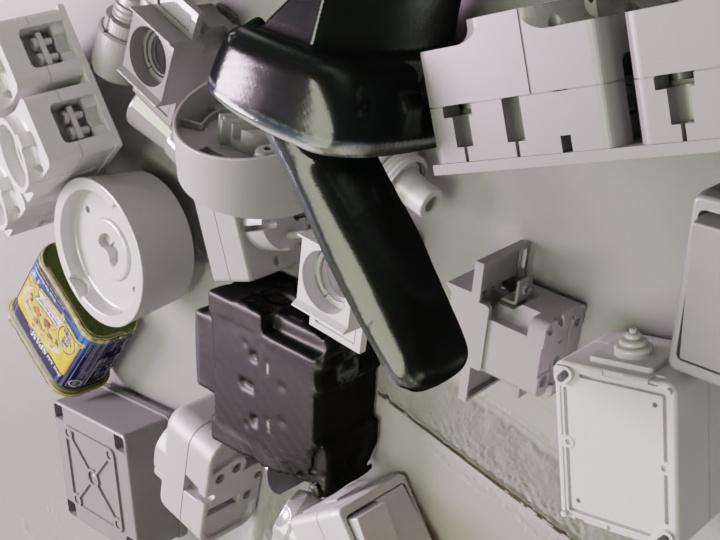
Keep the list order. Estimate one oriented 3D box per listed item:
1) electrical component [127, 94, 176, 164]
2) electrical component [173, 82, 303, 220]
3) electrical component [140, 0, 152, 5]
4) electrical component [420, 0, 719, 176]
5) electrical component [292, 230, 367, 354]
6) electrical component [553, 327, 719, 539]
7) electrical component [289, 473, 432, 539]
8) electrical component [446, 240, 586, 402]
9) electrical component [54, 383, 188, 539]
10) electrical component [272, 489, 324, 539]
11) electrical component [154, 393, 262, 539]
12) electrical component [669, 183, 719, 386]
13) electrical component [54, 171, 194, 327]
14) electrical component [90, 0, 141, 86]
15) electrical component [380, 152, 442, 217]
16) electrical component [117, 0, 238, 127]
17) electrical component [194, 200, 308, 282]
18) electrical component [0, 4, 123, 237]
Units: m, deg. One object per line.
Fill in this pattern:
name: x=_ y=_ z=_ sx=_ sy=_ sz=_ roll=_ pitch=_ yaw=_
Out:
electrical component: x=-0.118 y=-0.091 z=0.711 sx=0.065 sy=0.044 sz=0.044 roll=47 pitch=133 yaw=16
electrical component: x=-0.057 y=-0.076 z=0.616 sx=0.099 sy=0.099 sz=0.064 roll=36 pitch=135 yaw=31
electrical component: x=-0.120 y=-0.186 z=0.676 sx=0.040 sy=0.040 sz=0.078 roll=50 pitch=134 yaw=20
electrical component: x=0.127 y=-0.082 z=0.415 sx=0.186 sy=0.105 sz=0.060 roll=0 pitch=105 yaw=46
electrical component: x=0.000 y=0.000 z=0.608 sx=0.042 sy=0.064 sz=0.081 roll=30 pitch=124 yaw=36
electrical component: x=0.133 y=0.070 z=0.501 sx=0.062 sy=0.061 sz=0.096 roll=10 pitch=112 yaw=43
electrical component: x=0.012 y=0.183 z=0.670 sx=0.061 sy=0.062 sz=0.096 roll=-26 pitch=86 yaw=47
electrical component: x=0.080 y=0.031 z=0.556 sx=0.064 sy=0.042 sz=0.081 roll=23 pitch=122 yaw=34
electrical component: x=-0.193 y=0.159 z=0.874 sx=0.109 sy=0.056 sz=0.108 roll=15 pitch=114 yaw=43
electrical component: x=-0.025 y=0.178 z=0.721 sx=0.062 sy=0.043 sz=0.043 roll=26 pitch=125 yaw=14
electrical component: x=-0.110 y=0.141 z=0.784 sx=0.059 sy=0.054 sz=0.095 roll=34 pitch=127 yaw=33
electrical component: x=0.169 y=0.002 z=0.438 sx=0.062 sy=0.061 sz=0.096 roll=22 pitch=120 yaw=39
electrical component: x=-0.163 y=-0.019 z=0.770 sx=0.108 sy=0.060 sz=0.108 roll=19 pitch=118 yaw=40
electrical component: x=-0.156 y=-0.161 z=0.722 sx=0.040 sy=0.040 sz=0.078 roll=45 pitch=132 yaw=24
electrical component: x=0.017 y=-0.052 z=0.586 sx=0.062 sy=0.043 sz=0.043 roll=39 pitch=130 yaw=27
electrical component: x=-0.110 y=-0.136 z=0.667 sx=0.042 sy=0.064 sz=0.081 roll=43 pitch=132 yaw=24
electrical component: x=-0.058 y=-0.030 z=0.668 sx=0.077 sy=0.047 sz=0.065 roll=-1 pitch=106 yaw=47
electrical component: x=-0.245 y=-0.101 z=0.792 sx=0.186 sy=0.060 sz=0.105 roll=-29 pitch=84 yaw=60
